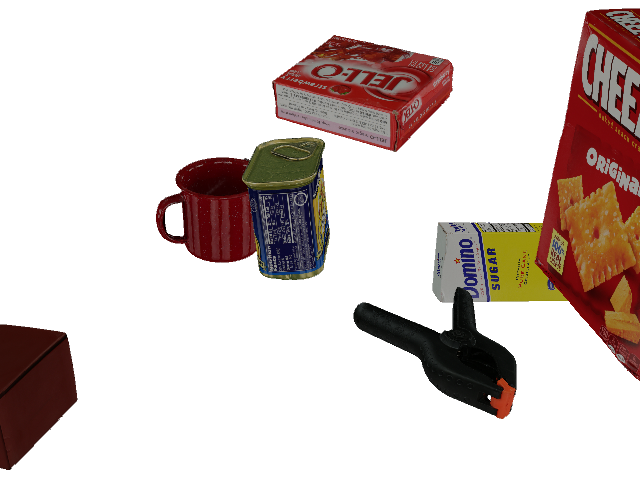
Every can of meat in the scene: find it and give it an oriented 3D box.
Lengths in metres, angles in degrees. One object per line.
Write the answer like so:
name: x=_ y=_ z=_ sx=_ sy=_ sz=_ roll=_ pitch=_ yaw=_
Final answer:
can of meat: x=-0.024 y=-0.026 z=0.850 sx=0.057 sy=0.084 sz=0.102 roll=-3 pitch=24 yaw=8

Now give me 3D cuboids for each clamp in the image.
clamp: x=0.122 y=0.091 z=0.929 sx=0.120 sy=0.039 sz=0.172 roll=-19 pitch=39 yaw=-29

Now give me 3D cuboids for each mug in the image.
mug: x=-0.113 y=-0.028 z=1.103 sx=0.117 sy=0.081 sz=0.093 roll=-13 pitch=33 yaw=-23

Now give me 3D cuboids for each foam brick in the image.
foam brick: x=-0.197 y=0.095 z=0.666 sx=0.053 sy=0.051 sz=0.078 roll=7 pitch=29 yaw=21

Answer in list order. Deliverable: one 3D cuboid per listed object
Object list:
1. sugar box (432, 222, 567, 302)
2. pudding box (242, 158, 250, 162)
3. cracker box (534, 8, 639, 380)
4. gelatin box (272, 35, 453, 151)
sugar box: x=0.228 y=0.026 z=1.293 sx=0.176 sy=0.093 sz=0.048 roll=-2 pitch=21 yaw=-9
pudding box: x=-0.090 y=-0.053 z=1.307 sx=0.090 sy=0.039 sz=0.113 roll=20 pitch=40 yaw=29
cracker box: x=0.229 y=-0.034 z=0.746 sx=0.072 sy=0.214 sz=0.164 roll=-6 pitch=33 yaw=-16
gelatin box: x=0.027 y=-0.094 z=0.662 sx=0.089 sy=0.030 sz=0.073 roll=18 pitch=42 yaw=27
